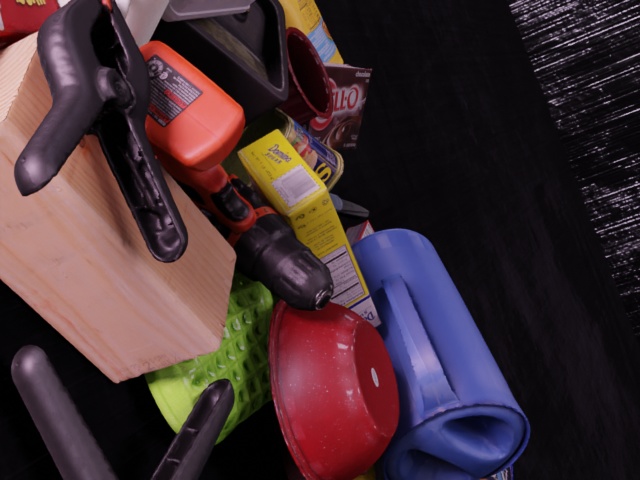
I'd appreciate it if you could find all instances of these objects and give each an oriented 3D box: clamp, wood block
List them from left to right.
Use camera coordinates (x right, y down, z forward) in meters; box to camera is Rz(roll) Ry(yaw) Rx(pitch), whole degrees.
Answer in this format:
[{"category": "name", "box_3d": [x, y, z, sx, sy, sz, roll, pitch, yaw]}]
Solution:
[{"category": "wood block", "box_3d": [-0.148, -0.014, 0.662, 0.206, 0.090, 0.090, 52, 29, -36]}, {"category": "clamp", "box_3d": [-0.118, -0.069, 0.605, 0.120, 0.039, 0.171, 46, 32, -47]}, {"category": "clamp", "box_3d": [-0.105, 0.168, 0.641, 0.164, 0.036, 0.210, 8, 67, -47]}]

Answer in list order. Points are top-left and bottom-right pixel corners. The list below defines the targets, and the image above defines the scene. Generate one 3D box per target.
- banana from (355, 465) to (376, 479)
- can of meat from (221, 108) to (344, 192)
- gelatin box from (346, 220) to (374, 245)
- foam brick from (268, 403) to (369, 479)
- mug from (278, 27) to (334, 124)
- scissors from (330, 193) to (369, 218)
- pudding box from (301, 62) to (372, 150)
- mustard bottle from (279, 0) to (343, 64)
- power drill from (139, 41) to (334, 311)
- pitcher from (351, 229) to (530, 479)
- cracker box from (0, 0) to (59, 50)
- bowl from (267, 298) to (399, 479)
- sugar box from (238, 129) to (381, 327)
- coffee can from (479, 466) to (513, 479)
[{"category": "banana", "box_3d": [0.038, 0.216, 0.957, 0.069, 0.037, 0.198, 42, 35, -44]}, {"category": "can of meat", "box_3d": [-0.041, -0.057, 0.935, 0.058, 0.102, 0.083, 37, 1, 40]}, {"category": "gelatin box", "box_3d": [0.048, 0.032, 1.151, 0.073, 0.030, 0.089, 60, 25, -19]}, {"category": "foam brick", "box_3d": [-0.002, 0.166, 0.891, 0.051, 0.053, 0.078, 7, 63, -65]}, {"category": "mug", "box_3d": [-0.050, -0.151, 1.014, 0.117, 0.082, 0.093, 43, 34, -47]}, {"category": "scissors", "box_3d": [0.013, -0.024, 1.136, 0.201, 0.016, 0.096, 35, 42, -54]}, {"category": "pudding box", "box_3d": [0.007, -0.141, 1.123, 0.113, 0.039, 0.090, -15, 121, -61]}, {"category": "mustard bottle", "box_3d": [-0.023, -0.225, 1.171, 0.191, 0.058, 0.096, 61, 25, -20]}, {"category": "power drill", "box_3d": [-0.071, -0.039, 0.744, 0.185, 0.057, 0.187, 38, -16, 25]}, {"category": "pitcher", "box_3d": [0.089, 0.098, 0.989, 0.144, 0.149, 0.243, 12, 38, -28]}, {"category": "cracker box", "box_3d": [-0.251, -0.180, 0.594, 0.164, 0.072, 0.213, 70, 21, -2]}, {"category": "bowl", "box_3d": [0.019, 0.112, 0.821, 0.162, 0.055, 0.162, -16, 90, -70]}, {"category": "sugar box", "box_3d": [-0.006, 0.001, 0.889, 0.093, 0.048, 0.176, 53, -7, 43]}, {"category": "coffee can", "box_3d": [0.148, 0.246, 1.099, 0.102, 0.103, 0.140, 56, 26, -29]}]
